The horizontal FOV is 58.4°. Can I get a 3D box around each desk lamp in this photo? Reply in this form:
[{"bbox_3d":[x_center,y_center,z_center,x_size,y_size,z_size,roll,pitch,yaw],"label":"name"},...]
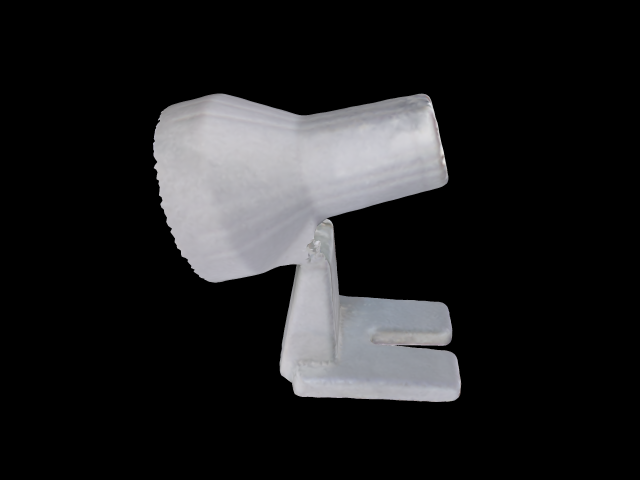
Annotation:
[{"bbox_3d":[0.004,0.001,0.400,0.203,0.214,0.118,2,36,2],"label":"desk lamp"}]
